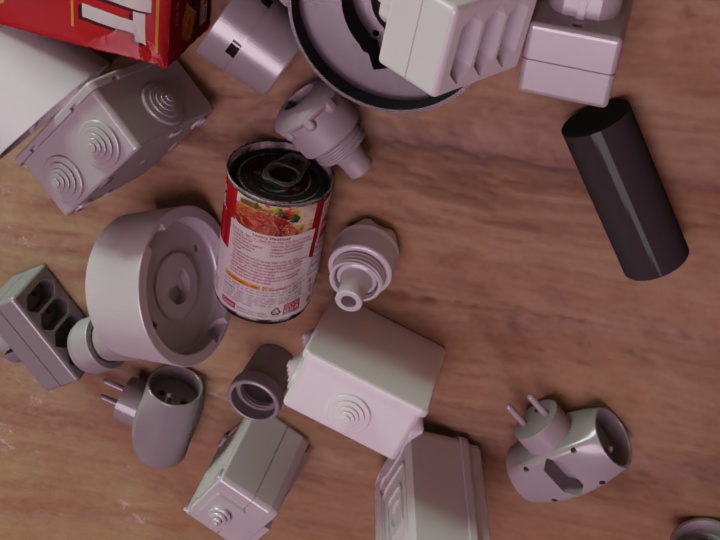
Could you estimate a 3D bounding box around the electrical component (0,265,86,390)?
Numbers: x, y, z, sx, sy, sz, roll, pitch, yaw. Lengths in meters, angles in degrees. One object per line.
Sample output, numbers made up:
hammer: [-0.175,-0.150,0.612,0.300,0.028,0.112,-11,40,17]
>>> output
electrical component: [-0.258,0.050,0.839,0.076,0.047,0.083,-18,117,30]

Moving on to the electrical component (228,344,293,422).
electrical component: [-0.071,0.082,0.794,0.040,0.046,0.040,10,127,13]

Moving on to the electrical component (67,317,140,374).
electrical component: [-0.188,0.052,0.816,0.055,0.045,0.045,-18,117,30]

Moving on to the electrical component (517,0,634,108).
electrical component: [0.115,-0.135,0.553,0.047,0.065,0.076,14,128,11]

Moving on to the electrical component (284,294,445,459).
electrical component: [0.003,0.072,0.726,0.100,0.099,0.048,27,117,0]

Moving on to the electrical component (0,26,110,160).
electrical component: [-0.209,-0.109,0.672,0.064,0.099,0.099,40,128,-3]

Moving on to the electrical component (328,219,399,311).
electrical component: [0.000,0.000,0.696,0.043,0.062,0.043,9,132,10]

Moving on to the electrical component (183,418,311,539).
electrical component: [-0.086,0.165,0.827,0.061,0.096,0.061,36,129,-9]

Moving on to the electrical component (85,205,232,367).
electrical component: [-0.140,0.010,0.731,0.060,0.108,0.108,1,125,27]

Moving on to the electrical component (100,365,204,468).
electrical component: [-0.168,0.109,0.850,0.079,0.044,0.077,23,129,3]

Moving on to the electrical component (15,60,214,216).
electrical component: [-0.150,-0.085,0.668,0.100,0.100,0.048,-34,95,36]

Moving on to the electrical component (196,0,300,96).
electrical component: [-0.061,-0.135,0.626,0.047,0.055,0.055,36,129,-12]

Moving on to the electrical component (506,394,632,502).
electrical component: [0.134,0.117,0.745,0.077,0.043,0.079,-31,109,35]

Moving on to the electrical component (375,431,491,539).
electrical component: [0.051,0.180,0.774,0.057,0.113,0.078,15,131,-14]

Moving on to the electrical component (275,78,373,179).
electrical component: [-0.018,-0.083,0.655,0.048,0.048,0.062,-25,120,33]

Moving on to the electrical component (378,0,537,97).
electrical component: [0.035,-0.130,0.529,0.077,0.066,0.047,38,135,28]

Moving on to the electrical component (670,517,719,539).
electrical component: [0.248,0.213,0.773,0.045,0.045,0.055,-3,124,22]
